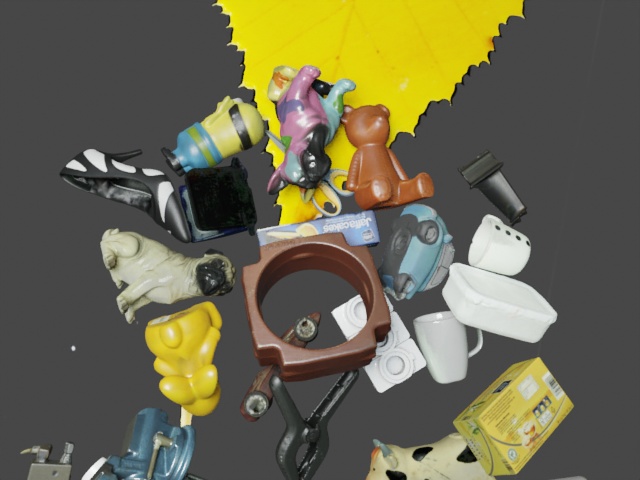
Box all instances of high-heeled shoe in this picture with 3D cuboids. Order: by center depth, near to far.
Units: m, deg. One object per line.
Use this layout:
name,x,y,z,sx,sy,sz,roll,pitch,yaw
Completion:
high-heeled shoe,-0.327,-0.068,0.900,0.145,0.086,0.249,-26,62,-25

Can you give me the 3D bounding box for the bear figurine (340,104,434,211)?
bear figurine,0.103,-0.151,0.910,0.120,0.132,0.195,-3,84,-23

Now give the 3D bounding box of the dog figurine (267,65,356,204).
dog figurine,-0.037,-0.177,0.908,0.108,0.192,0.219,14,95,-37

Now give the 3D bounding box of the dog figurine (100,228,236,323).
dog figurine,-0.251,0.034,0.897,0.191,0.121,0.172,-20,85,-17

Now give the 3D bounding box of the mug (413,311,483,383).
mug,0.213,0.174,0.880,0.110,0.081,0.107,-9,90,-13

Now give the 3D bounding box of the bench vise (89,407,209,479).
bench vise,-0.214,0.362,0.796,0.240,0.224,0.129,33,100,-22

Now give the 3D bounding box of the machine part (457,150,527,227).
machine part,0.310,-0.088,0.941,0.084,0.039,0.139,-32,80,-11

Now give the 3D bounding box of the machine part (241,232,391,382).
machine part,-0.009,0.098,0.802,0.201,0.087,0.201,-11,58,-8

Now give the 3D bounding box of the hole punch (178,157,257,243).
hole punch,-0.178,-0.060,0.919,0.116,0.092,0.142,-8,76,-31

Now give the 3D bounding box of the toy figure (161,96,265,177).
toy figure,-0.181,-0.172,0.933,0.180,0.082,0.089,-37,94,-11

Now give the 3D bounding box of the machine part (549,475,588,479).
machine part,0.336,0.416,0.832,0.243,0.079,0.079,-6,80,-1

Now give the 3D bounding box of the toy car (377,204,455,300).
toy car,0.169,0.027,0.890,0.103,0.109,0.161,19,88,-21

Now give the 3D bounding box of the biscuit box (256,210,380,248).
biscuit box,-0.002,-0.003,0.912,0.203,0.063,0.059,-11,81,-2

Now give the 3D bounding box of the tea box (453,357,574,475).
tea box,0.301,0.270,0.831,0.169,0.068,0.098,-28,80,-30

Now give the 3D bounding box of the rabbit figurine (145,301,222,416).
rabbit figurine,-0.197,0.198,0.846,0.122,0.162,0.173,-15,98,-15

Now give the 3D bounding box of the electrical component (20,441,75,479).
electrical component,-0.440,0.373,0.857,0.078,0.045,0.102,8,82,-28

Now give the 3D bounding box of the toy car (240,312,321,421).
toy car,-0.062,0.197,0.863,0.053,0.089,0.202,31,81,9

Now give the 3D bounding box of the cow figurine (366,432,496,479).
cow figurine,0.163,0.357,0.839,0.195,0.085,0.127,-18,79,-7
